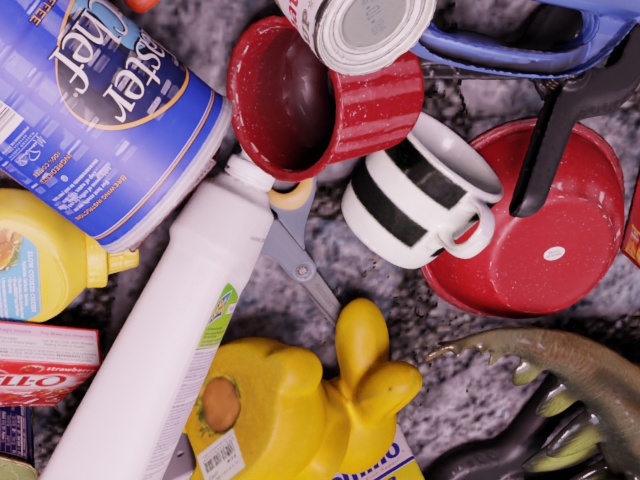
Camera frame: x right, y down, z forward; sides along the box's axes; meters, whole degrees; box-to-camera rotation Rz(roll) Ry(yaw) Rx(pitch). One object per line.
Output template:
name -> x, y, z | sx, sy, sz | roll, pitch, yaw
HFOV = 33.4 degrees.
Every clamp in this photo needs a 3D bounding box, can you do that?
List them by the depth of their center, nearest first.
clamp -> 0.149, -0.092, 0.663 | 0.171, 0.039, 0.120 | -26, 91, -16
clamp -> 0.152, 0.183, 0.860 | 0.210, 0.036, 0.164 | -23, 121, -7

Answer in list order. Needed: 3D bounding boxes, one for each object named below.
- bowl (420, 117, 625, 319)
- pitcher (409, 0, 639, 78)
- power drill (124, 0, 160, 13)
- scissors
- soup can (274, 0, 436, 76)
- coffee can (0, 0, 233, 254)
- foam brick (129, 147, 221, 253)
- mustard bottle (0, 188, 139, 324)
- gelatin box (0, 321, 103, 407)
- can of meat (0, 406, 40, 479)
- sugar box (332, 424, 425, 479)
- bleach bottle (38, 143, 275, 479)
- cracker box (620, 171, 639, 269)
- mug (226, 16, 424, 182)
bowl -> 0.150, -0.001, 0.742 | 0.162, 0.055, 0.162 | -7, 121, -13
pitcher -> 0.147, -0.179, 0.595 | 0.242, 0.145, 0.149 | 9, 142, -24
power drill -> -0.130, -0.208, 0.540 | 0.184, 0.057, 0.187 | -37, 123, 11
scissors -> -0.005, 0.001, 0.722 | 0.201, 0.016, 0.096 | 36, 104, -30
soup can -> 0.005, -0.138, 0.532 | 0.068, 0.102, 0.068 | -21, 144, -16
coffee can -> -0.129, -0.074, 0.537 | 0.140, 0.103, 0.103 | 39, 103, -21
foam brick -> -0.105, -0.041, 0.639 | 0.053, 0.051, 0.078 | 41, 102, -13
mustard bottle -> -0.206, 0.013, 0.644 | 0.191, 0.058, 0.096 | -3, 129, -14
gelatin box -> -0.194, 0.080, 0.675 | 0.089, 0.030, 0.073 | 9, 147, -38
can of meat -> -0.227, 0.156, 0.707 | 0.057, 0.084, 0.102 | 21, 112, -26
sugar box -> 0.046, 0.216, 0.765 | 0.093, 0.176, 0.048 | -24, 125, -2
bleach bottle -> -0.091, 0.059, 0.661 | 0.068, 0.102, 0.251 | 27, 93, 5
cracker box -> 0.286, -0.045, 0.690 | 0.072, 0.164, 0.214 | -4, 121, -16
mug -> 0.007, -0.097, 0.615 | 0.081, 0.093, 0.117 | -18, 123, -43
